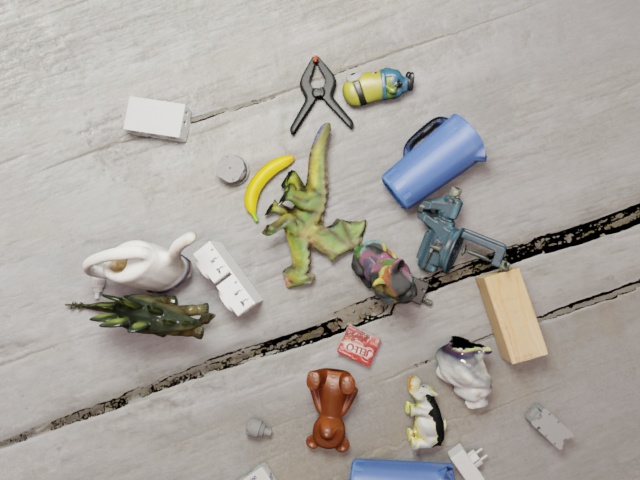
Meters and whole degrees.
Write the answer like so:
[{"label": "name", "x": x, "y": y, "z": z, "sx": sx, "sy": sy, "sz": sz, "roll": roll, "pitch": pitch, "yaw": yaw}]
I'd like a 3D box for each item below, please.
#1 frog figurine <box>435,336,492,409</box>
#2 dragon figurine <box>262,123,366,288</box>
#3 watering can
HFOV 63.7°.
[{"label": "frog figurine", "x": 0.339, "y": 0.324, "z": 1.218, "sx": 0.137, "sy": 0.123, "sz": 0.159, "roll": 4, "pitch": 96, "yaw": 37}, {"label": "dragon figurine", "x": 0.004, "y": -0.065, "z": 1.296, "sx": 0.242, "sy": 0.123, "sz": 0.410, "roll": 32, "pitch": 90, "yaw": -12}, {"label": "watering can", "x": -0.385, "y": 0.053, "z": 1.216, "sx": 0.346, "sy": 0.222, "sz": 0.106, "roll": -12, "pitch": 70, "yaw": 21}]
